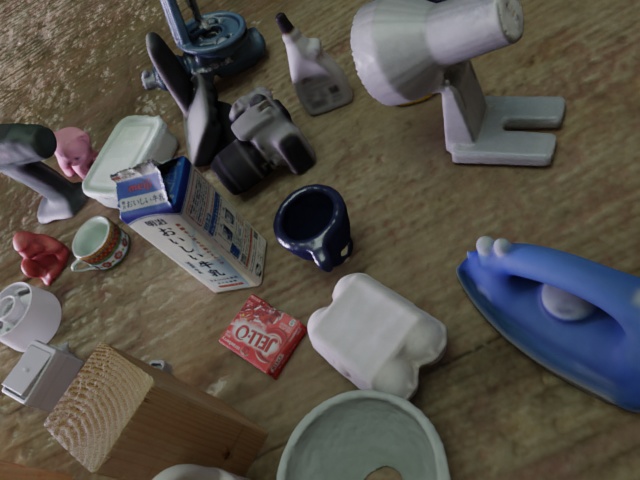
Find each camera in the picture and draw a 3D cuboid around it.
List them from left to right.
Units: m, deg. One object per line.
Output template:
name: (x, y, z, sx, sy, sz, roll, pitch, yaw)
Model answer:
camera: (-0.101, -0.143, 0.836, 0.137, 0.101, 0.142, -38, 51, 2)

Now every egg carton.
egg carton: (0.058, 0.104, 0.618, 0.149, 0.070, 0.107, 31, 78, 38)

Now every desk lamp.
desk lamp: (0.161, -0.191, 0.657, 0.202, 0.214, 0.118, 7, 64, 31)

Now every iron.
iron: (0.221, 0.049, 0.521, 0.257, 0.142, 0.119, 25, 74, 36)

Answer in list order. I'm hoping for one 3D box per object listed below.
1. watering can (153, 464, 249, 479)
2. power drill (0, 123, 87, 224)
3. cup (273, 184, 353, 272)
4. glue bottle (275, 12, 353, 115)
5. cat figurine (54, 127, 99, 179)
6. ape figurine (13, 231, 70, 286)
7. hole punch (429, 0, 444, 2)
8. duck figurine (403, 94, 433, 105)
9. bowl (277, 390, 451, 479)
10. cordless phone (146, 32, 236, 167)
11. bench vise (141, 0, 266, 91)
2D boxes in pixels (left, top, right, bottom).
watering can: (-0.094, 0.260, 0.518, 0.172, 0.195, 0.101, -14, 55, 20)
power drill: (-0.510, -0.115, 0.961, 0.229, 0.209, 0.075, -12, 56, 21)
cup: (0.006, 0.002, 0.692, 0.091, 0.095, 0.117, -27, 52, 10)
glue bottle: (-0.017, -0.253, 0.815, 0.078, 0.174, 0.037, -15, 55, 19)
cat figurine: (-0.443, -0.163, 1.016, 0.127, 0.118, 0.067, 15, 68, 34)
ape figurine: (-0.454, 0.018, 0.924, 0.077, 0.092, 0.076, -19, 54, 16)
hole punch: (0.141, -0.365, 0.857, 0.108, 0.091, 0.101, -1, 60, 27)
duck figurine: (0.129, -0.248, 0.792, 0.104, 0.086, 0.077, -32, 51, 6)
bowl: (0.047, 0.232, 0.539, 0.167, 0.075, 0.167, -13, 56, 20)
cordless phone: (-0.212, -0.217, 0.886, 0.094, 0.186, 0.147, -28, 52, 9)
bench vise: (-0.212, -0.327, 0.933, 0.207, 0.220, 0.121, -48, 51, -7)
